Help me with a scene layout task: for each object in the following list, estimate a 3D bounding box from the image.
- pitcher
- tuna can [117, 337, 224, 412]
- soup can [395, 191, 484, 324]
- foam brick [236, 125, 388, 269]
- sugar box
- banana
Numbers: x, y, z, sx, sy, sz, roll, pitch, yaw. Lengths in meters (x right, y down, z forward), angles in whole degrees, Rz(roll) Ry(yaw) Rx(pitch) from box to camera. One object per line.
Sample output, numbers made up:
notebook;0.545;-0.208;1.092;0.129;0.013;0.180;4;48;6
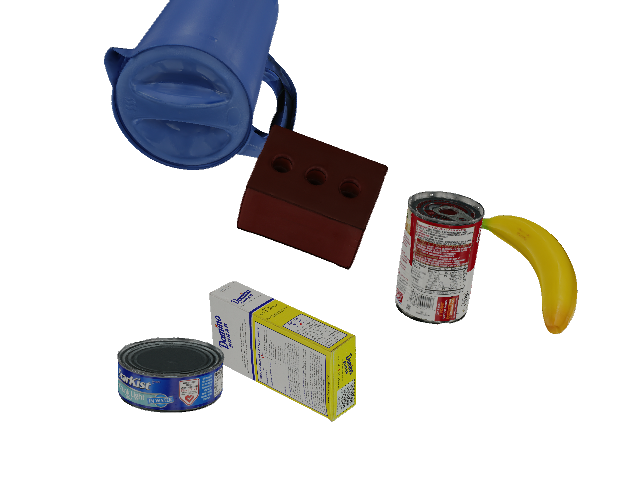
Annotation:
pitcher;-0.103;-0.183;1.068;0.145;0.149;0.242;-8;35;16
tuna can;-0.121;0.108;0.864;0.086;0.034;0.086;3;14;-1
soup can;0.105;0.016;0.954;0.068;0.102;0.068;5;24;-2
foam brick;-0.006;-0.027;0.662;0.078;0.053;0.051;20;-30;3
sugar box;-0.041;0.115;1.143;0.176;0.093;0.048;24;38;37
banana;0.227;0.026;1.122;0.069;0.037;0.198;-29;38;-1
